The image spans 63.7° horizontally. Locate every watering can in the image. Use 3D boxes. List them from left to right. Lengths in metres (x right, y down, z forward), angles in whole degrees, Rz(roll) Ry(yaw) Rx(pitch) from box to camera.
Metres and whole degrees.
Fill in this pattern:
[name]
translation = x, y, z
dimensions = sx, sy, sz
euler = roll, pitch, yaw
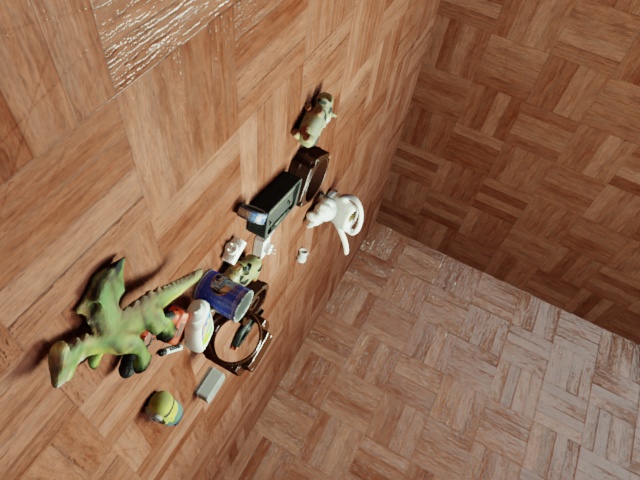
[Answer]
[watering can]
translation = 0.100, -0.096, 2.449
dimensions = 0.105, 0.227, 0.339
euler = -28, 149, -36

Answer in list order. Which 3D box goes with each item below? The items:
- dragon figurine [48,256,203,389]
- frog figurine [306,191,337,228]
[dragon figurine]
translation = -0.395, 0.138, 1.070
dimensions = 0.419, 0.123, 0.237
euler = -57, 158, -37
[frog figurine]
translation = 0.007, -0.113, 2.250
dimensions = 0.135, 0.122, 0.163
euler = -49, -165, 48
